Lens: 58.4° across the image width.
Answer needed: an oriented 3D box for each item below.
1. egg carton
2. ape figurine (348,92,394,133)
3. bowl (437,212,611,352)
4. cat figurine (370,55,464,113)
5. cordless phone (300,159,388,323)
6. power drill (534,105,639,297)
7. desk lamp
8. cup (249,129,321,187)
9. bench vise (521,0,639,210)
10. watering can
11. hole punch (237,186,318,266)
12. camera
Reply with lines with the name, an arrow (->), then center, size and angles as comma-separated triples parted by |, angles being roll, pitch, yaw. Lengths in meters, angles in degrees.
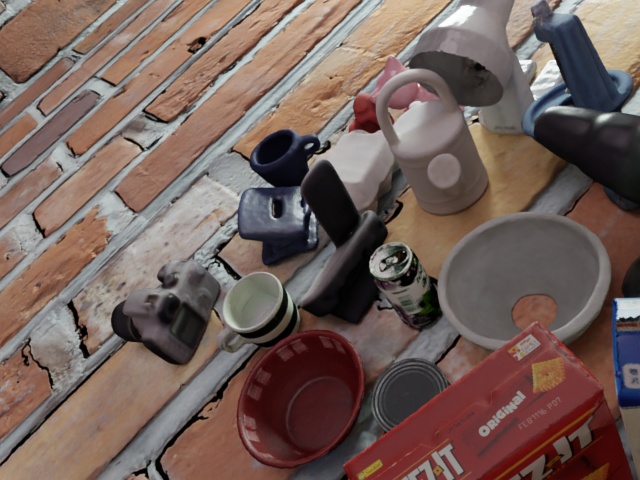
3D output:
egg carton -> 0.059, -0.099, 0.841 | 0.107, 0.070, 0.150 | 8, 58, 39
ape figurine -> 0.078, -0.189, 0.892 | 0.077, 0.092, 0.076 | 10, 60, 40
bowl -> 0.212, 0.056, 0.591 | 0.167, 0.075, 0.167 | -19, 45, 20
cat figurine -> 0.142, -0.231, 0.866 | 0.127, 0.118, 0.067 | -21, 44, 18
cordless phone -> 0.006, 0.002, 0.698 | 0.093, 0.186, 0.148 | 14, 62, 42
power drill -> 0.303, -0.016, 0.491 | 0.076, 0.209, 0.228 | -50, 43, -13
desk lamp -> 0.224, -0.236, 0.740 | 0.117, 0.214, 0.203 | 16, 63, 42
cup -> -0.040, -0.119, 0.908 | 0.117, 0.095, 0.091 | -19, 45, 20
bench vise -> 0.300, -0.151, 0.606 | 0.121, 0.220, 0.206 | -48, 42, -11
watering can -> 0.140, -0.125, 0.714 | 0.101, 0.195, 0.172 | -40, 41, -2
hole punch -> -0.061, -0.034, 0.850 | 0.101, 0.091, 0.108 | -21, 44, 18
camera -> -0.242, 0.099, 0.849 | 0.136, 0.101, 0.143 | -4, 51, 32
